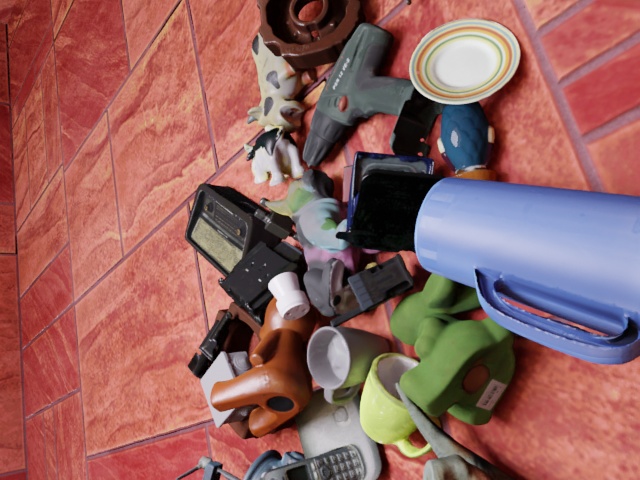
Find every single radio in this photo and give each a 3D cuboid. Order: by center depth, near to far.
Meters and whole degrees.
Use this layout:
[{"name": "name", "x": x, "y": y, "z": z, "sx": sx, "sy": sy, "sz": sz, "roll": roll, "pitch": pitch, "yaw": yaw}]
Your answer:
[{"name": "radio", "x": -0.169, "y": -0.017, "z": 1.025, "sx": 0.230, "sy": 0.073, "sz": 0.131, "roll": 32, "pitch": 111, "yaw": 44}]

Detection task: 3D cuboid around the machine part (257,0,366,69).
[{"name": "machine part", "x": -0.013, "y": -0.355, "z": 0.841, "sx": 0.180, "sy": 0.056, "sz": 0.179, "roll": -3, "pitch": 80, "yaw": 17}]

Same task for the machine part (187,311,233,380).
[{"name": "machine part", "x": -0.189, "y": 0.185, "z": 0.916, "sx": 0.138, "sy": 0.039, "sz": 0.084, "roll": -56, "pitch": 13, "yaw": 40}]

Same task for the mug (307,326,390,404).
[{"name": "mug", "x": 0.047, "y": 0.171, "z": 0.746, "sx": 0.081, "sy": 0.107, "sz": 0.109, "roll": 7, "pitch": 93, "yaw": 47}]

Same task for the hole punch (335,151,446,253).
[{"name": "hole punch", "x": 0.092, "y": -0.049, "z": 0.677, "sx": 0.092, "sy": 0.142, "sz": 0.115, "roll": -100, "pitch": 17, "yaw": -56}]

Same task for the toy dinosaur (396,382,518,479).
[{"name": "toy dinosaur", "x": 0.199, "y": 0.337, "z": 0.543, "sx": 0.131, "sy": 0.192, "sz": 0.405, "roll": 128, "pitch": 144, "yaw": -49}]

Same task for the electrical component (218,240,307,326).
[{"name": "electrical component", "x": -0.086, "y": 0.063, "z": 0.895, "sx": 0.134, "sy": 0.058, "sz": 0.115, "roll": -44, "pitch": 45, "yaw": -17}]

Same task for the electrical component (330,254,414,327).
[{"name": "electrical component", "x": 0.062, "y": 0.067, "z": 0.698, "sx": 0.119, "sy": 0.074, "sz": 0.048, "roll": -27, "pitch": 77, "yaw": 6}]

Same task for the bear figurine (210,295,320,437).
[{"name": "bear figurine", "x": -0.069, "y": 0.163, "z": 0.790, "sx": 0.132, "sy": 0.120, "sz": 0.196, "roll": -31, "pitch": 35, "yaw": 22}]

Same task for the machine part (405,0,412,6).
[{"name": "machine part", "x": 0.094, "y": -0.442, "z": 0.760, "sx": 0.079, "sy": 0.079, "sz": 0.243, "roll": -22, "pitch": 72, "yaw": 45}]

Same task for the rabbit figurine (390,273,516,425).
[{"name": "rabbit figurine", "x": 0.141, "y": 0.109, "z": 0.645, "sx": 0.170, "sy": 0.121, "sz": 0.159, "roll": 43, "pitch": 116, "yaw": 58}]

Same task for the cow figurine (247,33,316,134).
[{"name": "cow figurine", "x": -0.075, "y": -0.274, "z": 0.933, "sx": 0.127, "sy": 0.085, "sz": 0.195, "roll": -24, "pitch": 72, "yaw": 38}]

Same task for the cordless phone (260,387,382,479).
[{"name": "cordless phone", "x": -0.014, "y": 0.288, "z": 0.749, "sx": 0.088, "sy": 0.184, "sz": 0.146, "roll": -43, "pitch": 57, "yaw": 43}]

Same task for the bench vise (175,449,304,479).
[{"name": "bench vise", "x": -0.115, "y": 0.437, "z": 0.883, "sx": 0.241, "sy": 0.128, "sz": 0.223, "roll": 15, "pitch": 91, "yaw": 30}]

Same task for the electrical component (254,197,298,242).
[{"name": "electrical component", "x": -0.066, "y": -0.034, "z": 0.920, "sx": 0.021, "sy": 0.094, "sz": 0.063, "roll": -50, "pitch": 15, "yaw": 37}]

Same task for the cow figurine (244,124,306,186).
[{"name": "cow figurine", "x": -0.087, "y": -0.146, "z": 0.914, "sx": 0.167, "sy": 0.068, "sz": 0.098, "roll": 20, "pitch": 128, "yaw": 64}]

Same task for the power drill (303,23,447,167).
[{"name": "power drill", "x": 0.073, "y": -0.181, "z": 0.774, "sx": 0.208, "sy": 0.086, "sz": 0.231, "roll": 42, "pitch": 116, "yaw": 50}]

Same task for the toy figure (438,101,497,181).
[{"name": "toy figure", "x": 0.184, "y": -0.091, "z": 0.652, "sx": 0.064, "sy": 0.058, "sz": 0.154, "roll": -13, "pitch": 82, "yaw": 53}]

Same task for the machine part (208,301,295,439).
[{"name": "machine part", "x": -0.112, "y": 0.220, "z": 0.937, "sx": 0.201, "sy": 0.087, "sz": 0.201, "roll": 29, "pitch": 110, "yaw": 46}]

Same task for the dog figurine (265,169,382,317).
[{"name": "dog figurine", "x": -0.002, "y": -0.002, "z": 0.819, "sx": 0.219, "sy": 0.108, "sz": 0.191, "roll": 31, "pitch": 113, "yaw": 49}]
